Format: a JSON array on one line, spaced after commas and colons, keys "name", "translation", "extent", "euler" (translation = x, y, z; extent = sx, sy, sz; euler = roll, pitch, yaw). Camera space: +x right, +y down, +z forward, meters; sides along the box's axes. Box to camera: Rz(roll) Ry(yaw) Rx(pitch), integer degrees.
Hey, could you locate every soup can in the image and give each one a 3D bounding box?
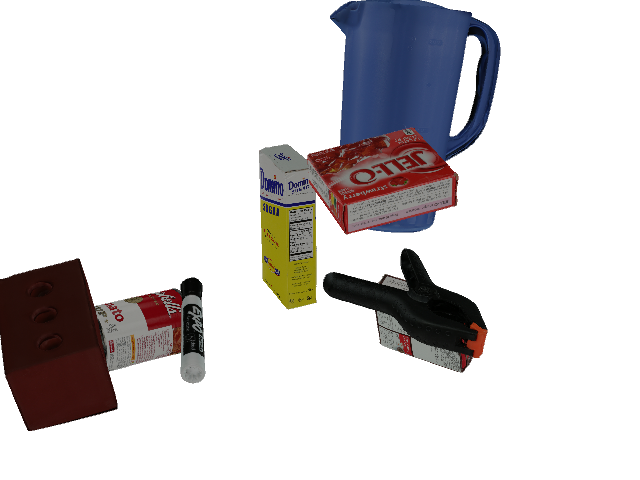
[{"name": "soup can", "translation": [-0.186, 0.091, 1.075], "extent": [0.102, 0.068, 0.069], "euler": [-12, 6, -33]}]

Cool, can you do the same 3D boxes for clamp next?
[{"name": "clamp", "translation": [0.100, 0.057, 1.040], "extent": [0.172, 0.039, 0.120], "euler": [29, 41, 32]}]

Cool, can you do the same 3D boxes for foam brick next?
[{"name": "foam brick", "translation": [-0.151, 0.059, 0.608], "extent": [0.053, 0.051, 0.078], "euler": [-15, 42, -11]}]

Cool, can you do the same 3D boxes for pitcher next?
[{"name": "pitcher", "translation": [0.093, -0.135, 1.149], "extent": [0.149, 0.243, 0.144], "euler": [13, 14, 30]}]

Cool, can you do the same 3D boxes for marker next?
[{"name": "marker", "translation": [-0.103, 0.069, 0.858], "extent": [0.020, 0.020, 0.121], "euler": [0, 33, -7]}]

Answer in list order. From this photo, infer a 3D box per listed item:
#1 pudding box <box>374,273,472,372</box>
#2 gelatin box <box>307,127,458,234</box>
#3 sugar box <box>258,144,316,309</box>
[{"name": "pudding box", "translation": [0.118, 0.095, 1.225], "extent": [0.114, 0.090, 0.039], "euler": [15, 46, 27]}, {"name": "gelatin box", "translation": [0.044, -0.045, 0.767], "extent": [0.089, 0.030, 0.073], "euler": [-15, 38, -14]}, {"name": "sugar box", "translation": [-0.040, -0.017, 1.274], "extent": [0.048, 0.176, 0.093], "euler": [-12, 26, -20]}]
